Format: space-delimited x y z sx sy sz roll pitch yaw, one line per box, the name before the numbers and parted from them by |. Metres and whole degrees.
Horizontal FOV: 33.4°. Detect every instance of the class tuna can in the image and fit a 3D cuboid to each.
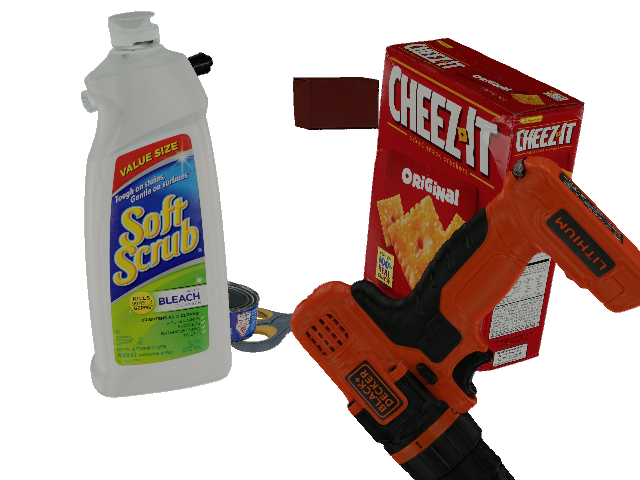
tuna can | -0.100 0.064 0.976 0.086 0.034 0.086 6 15 -2

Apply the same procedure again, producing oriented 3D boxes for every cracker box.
cracker box | 0.108 -0.030 0.832 0.072 0.214 0.164 -13 32 -28

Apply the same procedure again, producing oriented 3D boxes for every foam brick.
foam brick | 0.016 -0.142 1.102 0.078 0.051 0.053 -3 13 -19

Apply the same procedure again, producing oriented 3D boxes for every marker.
marker | -0.145 -0.136 0.908 0.120 0.020 0.020 -24 12 -28

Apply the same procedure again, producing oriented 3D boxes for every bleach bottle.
bleach bottle | -0.118 -0.023 0.712 0.102 0.251 0.068 -7 21 -8

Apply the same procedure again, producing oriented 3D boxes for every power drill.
power drill | 0.100 0.059 0.613 0.188 0.184 0.057 -43 -1 17

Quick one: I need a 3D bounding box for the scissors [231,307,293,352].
scissors | -0.022 0.099 1.208 0.201 0.016 0.096 2 25 -8
